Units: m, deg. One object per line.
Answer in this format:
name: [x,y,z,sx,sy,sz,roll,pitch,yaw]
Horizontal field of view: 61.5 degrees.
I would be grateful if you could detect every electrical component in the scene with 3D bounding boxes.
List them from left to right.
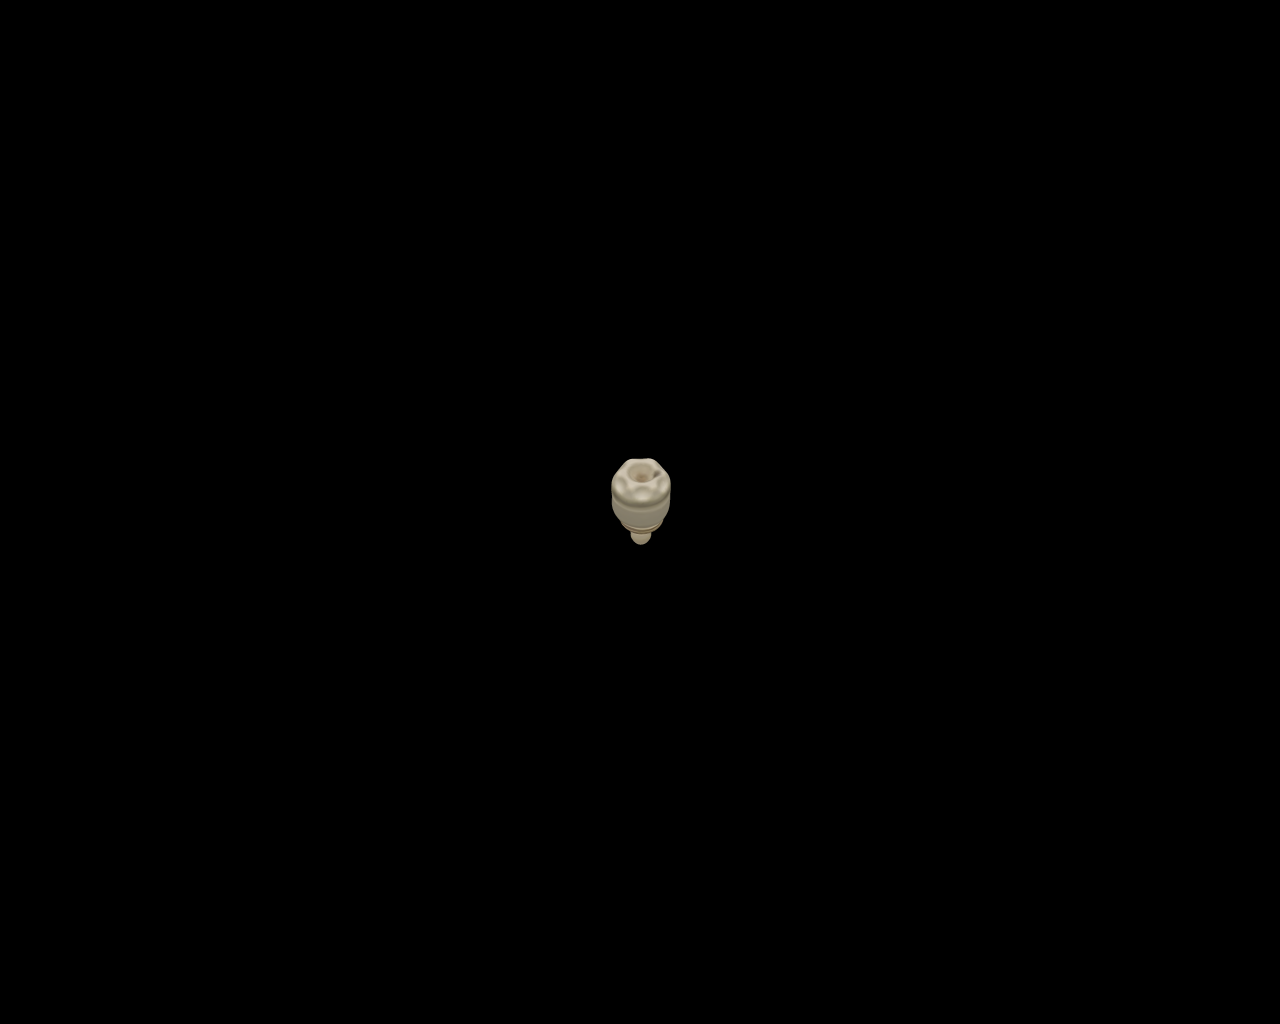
electrical component: [0.001,-0.003,0.650,0.035,0.035,0.061,0,-44,0]
